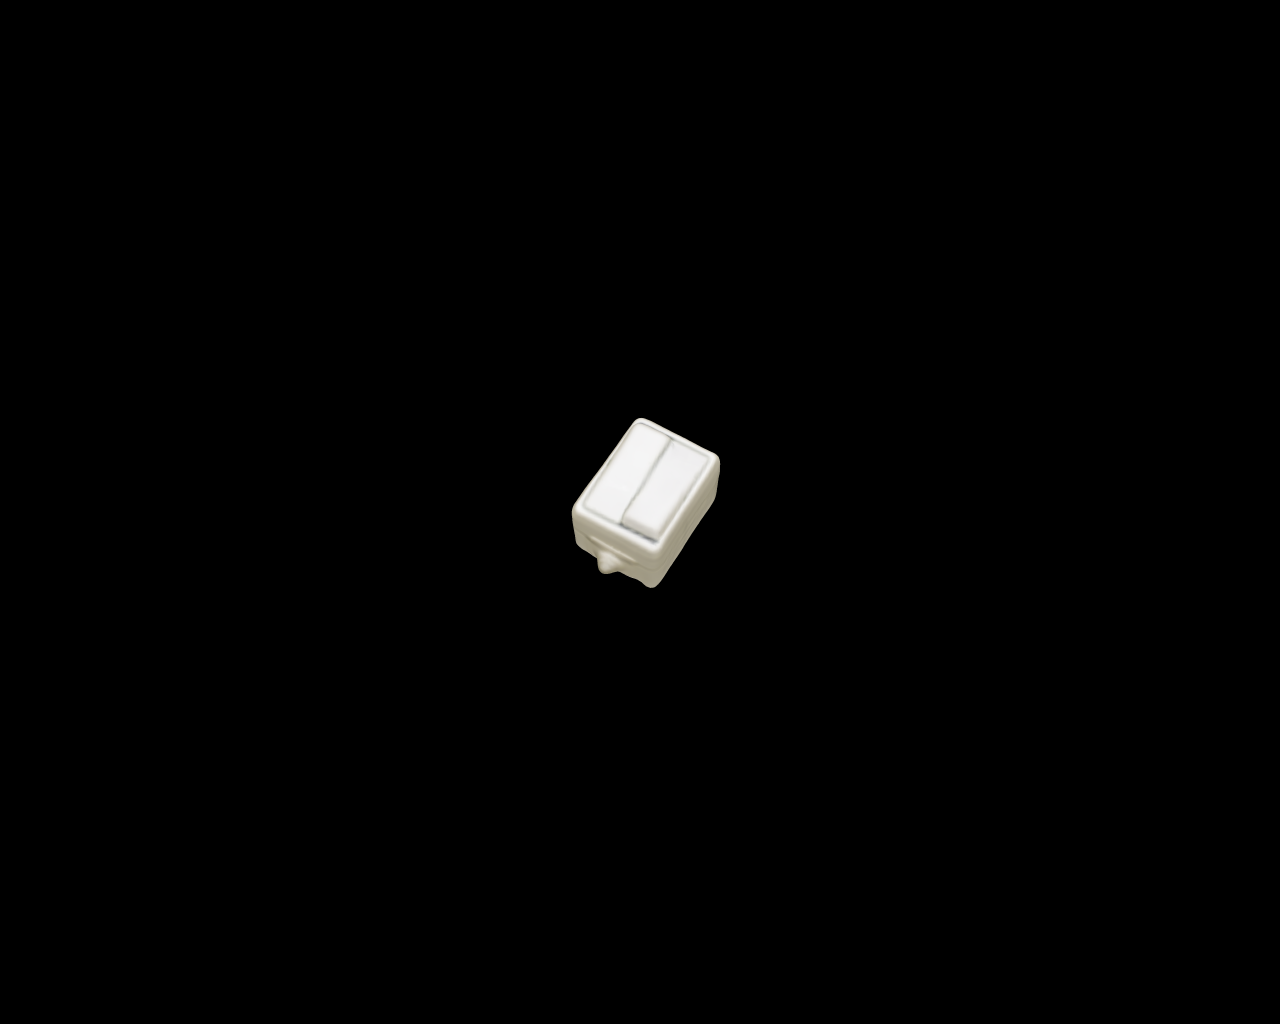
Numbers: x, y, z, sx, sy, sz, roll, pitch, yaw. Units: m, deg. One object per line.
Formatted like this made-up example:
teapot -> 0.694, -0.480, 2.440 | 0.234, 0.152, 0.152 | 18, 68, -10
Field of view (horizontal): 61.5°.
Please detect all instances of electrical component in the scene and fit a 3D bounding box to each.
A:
electrical component -> 0.001, -0.003, 0.650 | 0.062, 0.096, 0.061 | 29, -24, 14
